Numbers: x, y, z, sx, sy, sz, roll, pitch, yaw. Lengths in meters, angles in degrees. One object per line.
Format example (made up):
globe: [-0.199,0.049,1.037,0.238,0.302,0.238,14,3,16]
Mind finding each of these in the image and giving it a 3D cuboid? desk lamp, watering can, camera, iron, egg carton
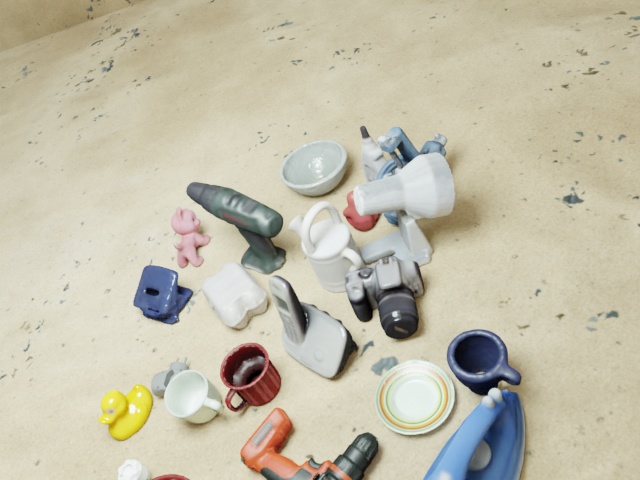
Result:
desk lamp: [0.157,-0.045,1.082,0.203,0.214,0.117,-24,44,1]
watering can: [0.009,0.006,1.114,0.172,0.194,0.101,5,52,28]
camera: [0.119,0.107,1.038,0.143,0.101,0.136,-15,45,11]
iron: [0.214,0.290,0.794,0.118,0.142,0.259,18,58,35]
egg carton: [-0.178,0.113,1.187,0.107,0.070,0.149,-38,45,-13]

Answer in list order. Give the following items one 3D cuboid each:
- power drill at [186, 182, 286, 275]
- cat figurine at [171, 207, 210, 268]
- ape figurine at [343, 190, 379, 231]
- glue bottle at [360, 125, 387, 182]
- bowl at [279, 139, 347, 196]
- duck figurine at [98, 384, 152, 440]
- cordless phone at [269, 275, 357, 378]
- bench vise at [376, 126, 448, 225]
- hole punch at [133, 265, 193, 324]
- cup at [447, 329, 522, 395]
power drill: [-0.161,-0.026,1.209,0.228,0.209,0.076,15,57,34]
cat figurine: [-0.314,-0.017,1.334,0.067,0.118,0.128,-9,46,16]
ape figurine: [0.083,-0.070,1.225,0.077,0.092,0.076,-9,46,16]
glue bottle: [0.117,-0.180,1.255,0.037,0.173,0.077,-41,46,-15]
bowl: [-0.007,-0.159,1.361,0.167,0.075,0.167,-12,45,13]
duck figurine: [-0.371,0.311,1.075,0.077,0.086,0.105,12,55,32]
cordless phone: [-0.022,0.146,1.003,0.147,0.185,0.094,21,61,37]
bench vise: [0.179,-0.165,1.180,0.121,0.220,0.207,7,53,29]
hole punch: [-0.348,0.118,1.243,0.108,0.091,0.101,8,53,30]
cup: [0.260,0.205,0.888,0.117,0.095,0.092,25,63,39]
